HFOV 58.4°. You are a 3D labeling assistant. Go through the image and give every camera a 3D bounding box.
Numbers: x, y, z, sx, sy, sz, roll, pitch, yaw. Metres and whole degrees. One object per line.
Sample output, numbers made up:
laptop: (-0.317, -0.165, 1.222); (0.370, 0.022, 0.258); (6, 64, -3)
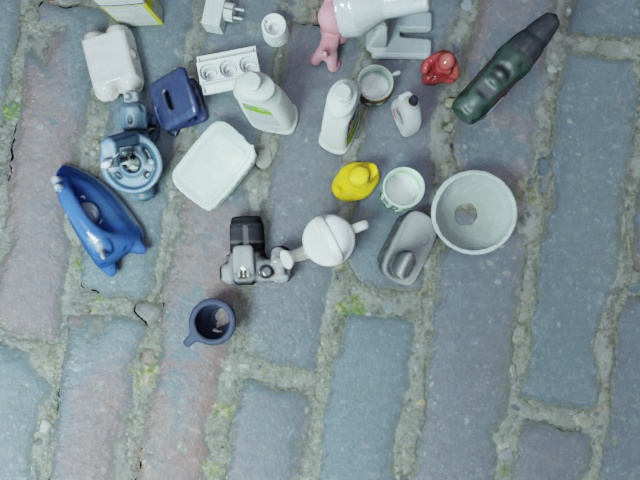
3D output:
camera: (-0.129, 0.020, 1.141); (0.143, 0.101, 0.137); (-3, 88, 1)

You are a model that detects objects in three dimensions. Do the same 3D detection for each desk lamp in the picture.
desk lamp: (0.126, -0.433, 1.091); (0.203, 0.213, 0.118); (1, 88, 2)

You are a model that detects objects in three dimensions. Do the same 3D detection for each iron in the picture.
iron: (-0.464, -0.055, 1.131); (0.118, 0.141, 0.258); (-37, 88, 0)

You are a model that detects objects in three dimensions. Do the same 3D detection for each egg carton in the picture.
egg carton: (-0.421, -0.363, 1.174); (0.107, 0.069, 0.150); (-16, 88, 1)

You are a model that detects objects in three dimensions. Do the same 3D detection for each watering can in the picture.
watering can: (0.011, 0.006, 1.092); (0.101, 0.194, 0.173); (44, 90, 2)

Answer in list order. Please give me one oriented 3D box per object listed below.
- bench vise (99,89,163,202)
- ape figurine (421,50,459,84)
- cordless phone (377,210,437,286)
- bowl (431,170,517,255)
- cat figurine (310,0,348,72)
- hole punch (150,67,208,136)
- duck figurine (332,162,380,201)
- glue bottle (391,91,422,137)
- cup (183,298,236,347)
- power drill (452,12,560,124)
bench vise: (-0.379, -0.184, 1.093); (0.121, 0.219, 0.207); (-20, 88, 1)
ape figurine: (0.246, -0.349, 1.147); (0.078, 0.092, 0.076); (36, 90, 2)
cordless phone: (0.174, 0.014, 1.092); (0.094, 0.185, 0.148); (23, 89, 2)
bowl: (0.301, -0.053, 1.146); (0.167, 0.074, 0.167); (0, 88, 1)
cat figurine: (0.022, -0.417, 1.141); (0.067, 0.117, 0.128); (15, 89, 2)
hole punch: (-0.291, -0.279, 1.158); (0.101, 0.091, 0.109); (-20, 88, 1)
duck figurine: (0.073, -0.122, 1.148); (0.104, 0.086, 0.077); (-28, 88, 1)
glue bottle: (0.171, -0.252, 1.105); (0.037, 0.173, 0.078); (-26, 88, 1)
cup: (-0.215, 0.168, 1.142); (0.118, 0.095, 0.091); (-40, 88, 0)
power drill: (0.335, -0.308, 1.085); (0.075, 0.208, 0.230); (42, 90, 3)
